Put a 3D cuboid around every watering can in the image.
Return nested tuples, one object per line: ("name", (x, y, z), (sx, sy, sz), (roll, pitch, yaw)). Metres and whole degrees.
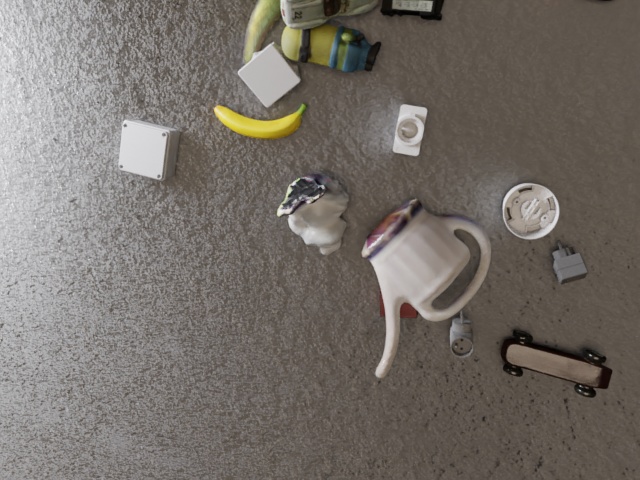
("watering can", (0.169, 0.072, 0.981), (0.225, 0.103, 0.350), (45, 81, 5))

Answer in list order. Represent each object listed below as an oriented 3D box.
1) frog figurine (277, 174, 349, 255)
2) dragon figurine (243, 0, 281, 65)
("frog figurine", (0.003, -0.053, 1.045), (0.136, 0.125, 0.157), (-36, 130, 11))
("dragon figurine", (-0.029, -0.509, 0.939), (0.243, 0.125, 0.401), (6, 121, 5))
